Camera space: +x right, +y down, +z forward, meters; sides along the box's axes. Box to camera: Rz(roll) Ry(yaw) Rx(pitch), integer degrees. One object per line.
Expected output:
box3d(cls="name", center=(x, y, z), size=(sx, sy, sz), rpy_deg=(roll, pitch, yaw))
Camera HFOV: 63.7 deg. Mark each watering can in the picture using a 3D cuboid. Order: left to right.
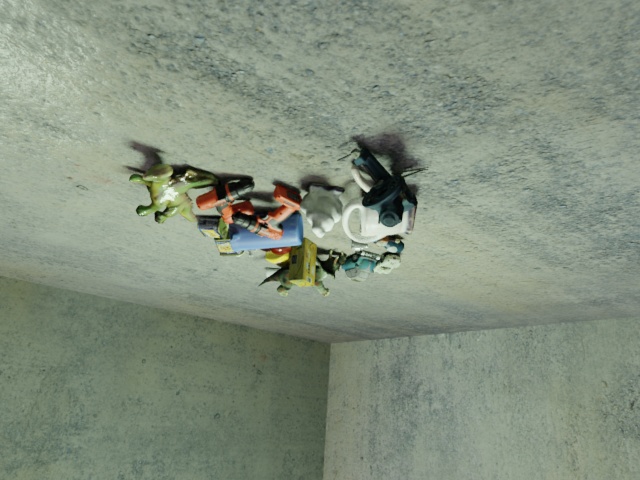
box3d(cls="watering can", center=(0.178, -0.099, 1.512), size=(0.224, 0.106, 0.339), rpy_deg=(-5, 144, -3))

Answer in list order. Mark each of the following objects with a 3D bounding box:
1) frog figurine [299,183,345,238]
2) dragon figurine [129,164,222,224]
box3d(cls="frog figurine", center=(0.005, -0.077, 1.535), size=(0.136, 0.162, 0.121), rpy_deg=(20, 156, -37))
box3d(cls="dragon figurine", center=(-0.411, -0.139, 1.559), size=(0.242, 0.124, 0.407), rpy_deg=(-13, 164, 20))
